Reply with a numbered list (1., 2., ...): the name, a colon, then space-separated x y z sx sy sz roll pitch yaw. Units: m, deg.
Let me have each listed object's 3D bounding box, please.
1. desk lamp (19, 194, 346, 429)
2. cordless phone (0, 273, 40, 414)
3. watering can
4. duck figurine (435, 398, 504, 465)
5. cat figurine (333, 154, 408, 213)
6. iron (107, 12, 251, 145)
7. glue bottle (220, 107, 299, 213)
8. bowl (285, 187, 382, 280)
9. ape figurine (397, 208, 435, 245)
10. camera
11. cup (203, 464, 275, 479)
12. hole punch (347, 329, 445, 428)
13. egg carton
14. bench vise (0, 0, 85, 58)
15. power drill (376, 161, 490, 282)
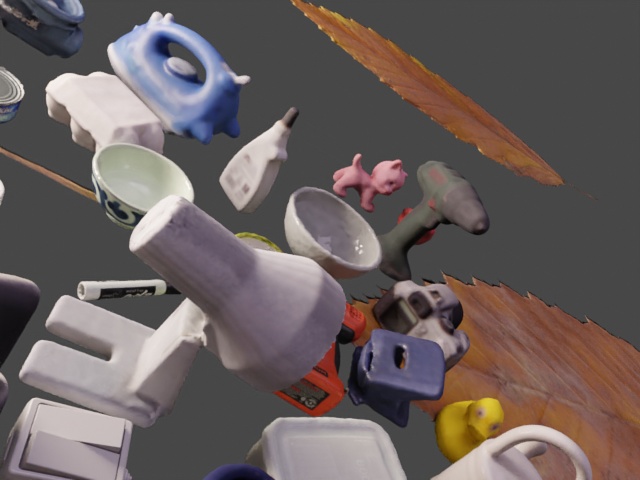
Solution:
1. desk lamp: -0.113 0.069 0.496 0.204 0.213 0.118 28 32 -21
2. cordless phone: -0.264 0.067 0.356 0.148 0.185 0.094 15 38 -37
3. watering can: 0.199 0.262 0.615 0.101 0.193 0.173 37 30 -6
4. duck figurine: 0.207 0.241 0.760 0.077 0.086 0.105 45 30 7
5. cat figurine: 0.105 -0.121 1.095 0.128 0.117 0.067 26 33 -24
6. iron: -0.222 -0.272 0.899 0.258 0.141 0.119 44 30 7
7. glue bottle: -0.080 -0.122 0.829 0.037 0.173 0.078 -3 50 -50
8. bowl: 0.008 0.003 0.862 0.168 0.074 0.167 29 32 -19
9. ape figurine: 0.197 -0.039 1.117 0.077 0.092 0.076 46 30 10
10. camera: 0.178 0.123 0.869 0.137 0.100 0.143 -1 49 -49
11. cup: -0.070 0.244 0.431 0.092 0.095 0.117 10 42 -42
12. hole punch: 0.098 0.166 0.730 0.101 0.091 0.108 34 30 -11
13. egg carton: -0.279 -0.157 0.754 0.150 0.069 0.107 44 30 6
14. bench vise: -0.386 -0.353 0.741 0.208 0.219 0.121 -7 54 -52
15. power drill: 0.183 -0.027 0.967 0.076 0.208 0.229 26 33 -23
